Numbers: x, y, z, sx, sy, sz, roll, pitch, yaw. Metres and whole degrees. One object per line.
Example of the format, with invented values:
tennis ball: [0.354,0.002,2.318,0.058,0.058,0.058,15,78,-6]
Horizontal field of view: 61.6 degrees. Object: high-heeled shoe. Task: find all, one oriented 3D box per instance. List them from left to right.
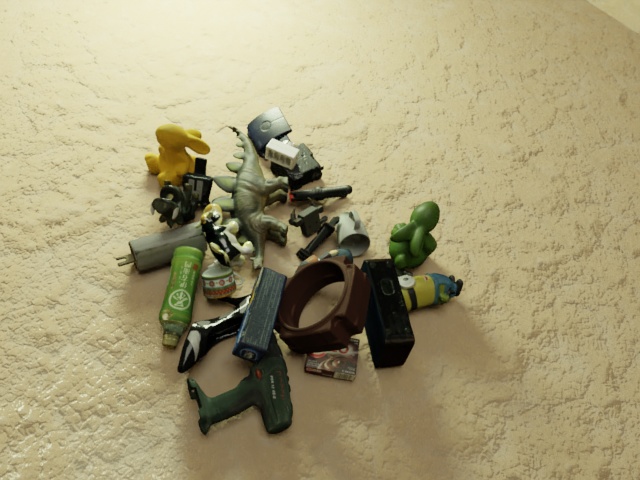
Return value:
high-heeled shoe: [-0.194,0.204,1.153,0.145,0.086,0.249,15,43,8]

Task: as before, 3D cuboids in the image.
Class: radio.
radio: [0.144,0.160,1.223,0.073,0.131,0.230,-4,54,-12]

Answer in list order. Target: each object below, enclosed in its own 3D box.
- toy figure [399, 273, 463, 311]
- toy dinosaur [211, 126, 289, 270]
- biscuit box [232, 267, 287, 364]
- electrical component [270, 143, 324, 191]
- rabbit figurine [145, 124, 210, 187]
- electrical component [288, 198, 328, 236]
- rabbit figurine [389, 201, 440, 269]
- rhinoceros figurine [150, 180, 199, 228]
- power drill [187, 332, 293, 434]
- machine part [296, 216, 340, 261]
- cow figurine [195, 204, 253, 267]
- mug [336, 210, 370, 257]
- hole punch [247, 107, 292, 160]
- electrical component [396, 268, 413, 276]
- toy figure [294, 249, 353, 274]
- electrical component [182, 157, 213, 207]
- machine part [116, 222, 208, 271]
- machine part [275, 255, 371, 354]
toy figure: [0.256,0.125,1.303,0.180,0.082,0.089,0,77,-19]
toy dinosaur: [-0.179,-0.121,1.390,0.199,0.105,0.471,2,54,-9]
biscuit box: [-0.126,0.157,1.139,0.063,0.059,0.203,23,46,-11]
electrical component: [-0.072,-0.212,1.510,0.115,0.058,0.134,-29,64,-30]
rabbit figurine: [-0.371,-0.230,1.396,0.162,0.173,0.122,-20,56,-18]
electrical component: [-0.031,-0.059,1.394,0.102,0.078,0.045,-39,43,-26]
rabbit figurine: [0.231,-0.020,1.333,0.121,0.170,0.159,33,39,17]
rhinoceros figurine: [-0.349,-0.083,1.282,0.073,0.190,0.112,13,87,2]
power drill: [-0.164,0.296,1.107,0.207,0.086,0.232,-9,58,-25]
machine part: [-0.003,-0.004,1.362,0.039,0.084,0.139,44,68,-7]
cow figurine: [-0.236,-0.012,1.243,0.167,0.068,0.098,52,27,17]
mug: [0.078,-0.030,1.375,0.081,0.109,0.107,-7,42,-10]
hole punch: [-0.144,-0.312,1.553,0.116,0.092,0.142,-19,63,-18]
electrical component: [0.186,0.086,1.355,0.094,0.021,0.063,21,53,4]
toy figure: [0.006,0.063,1.315,0.154,0.058,0.064,-15,99,-18]
electrical component: [-0.313,-0.150,1.381,0.075,0.119,0.048,13,16,-3]
machine part: [-0.359,0.015,1.275,0.243,0.079,0.079,-19,59,-22]
machine part: [0.002,0.139,1.176,0.201,0.087,0.201,-14,46,32]
